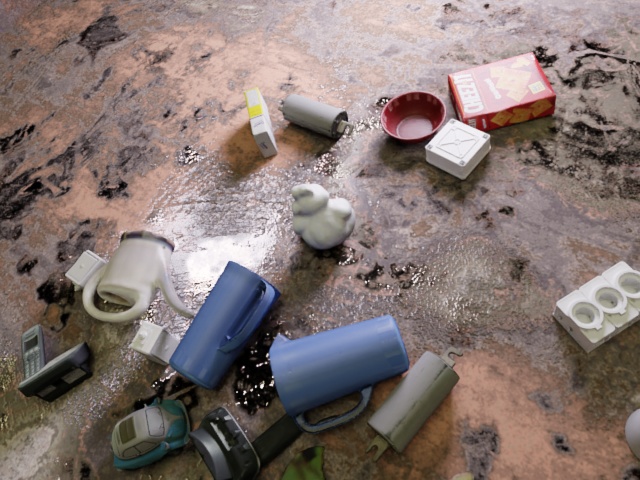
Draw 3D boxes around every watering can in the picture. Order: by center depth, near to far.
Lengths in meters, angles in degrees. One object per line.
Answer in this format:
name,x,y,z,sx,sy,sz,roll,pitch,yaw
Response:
watering can,-0.393,0.085,1.171,0.347,0.102,0.229,-1,57,26

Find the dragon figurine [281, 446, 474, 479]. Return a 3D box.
dragon figurine,0.024,0.440,0.839,0.414,0.119,0.246,-34,47,-17

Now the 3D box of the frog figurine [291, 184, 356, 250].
frog figurine,0.003,-0.057,1.123,0.137,0.156,0.125,-11,58,10
